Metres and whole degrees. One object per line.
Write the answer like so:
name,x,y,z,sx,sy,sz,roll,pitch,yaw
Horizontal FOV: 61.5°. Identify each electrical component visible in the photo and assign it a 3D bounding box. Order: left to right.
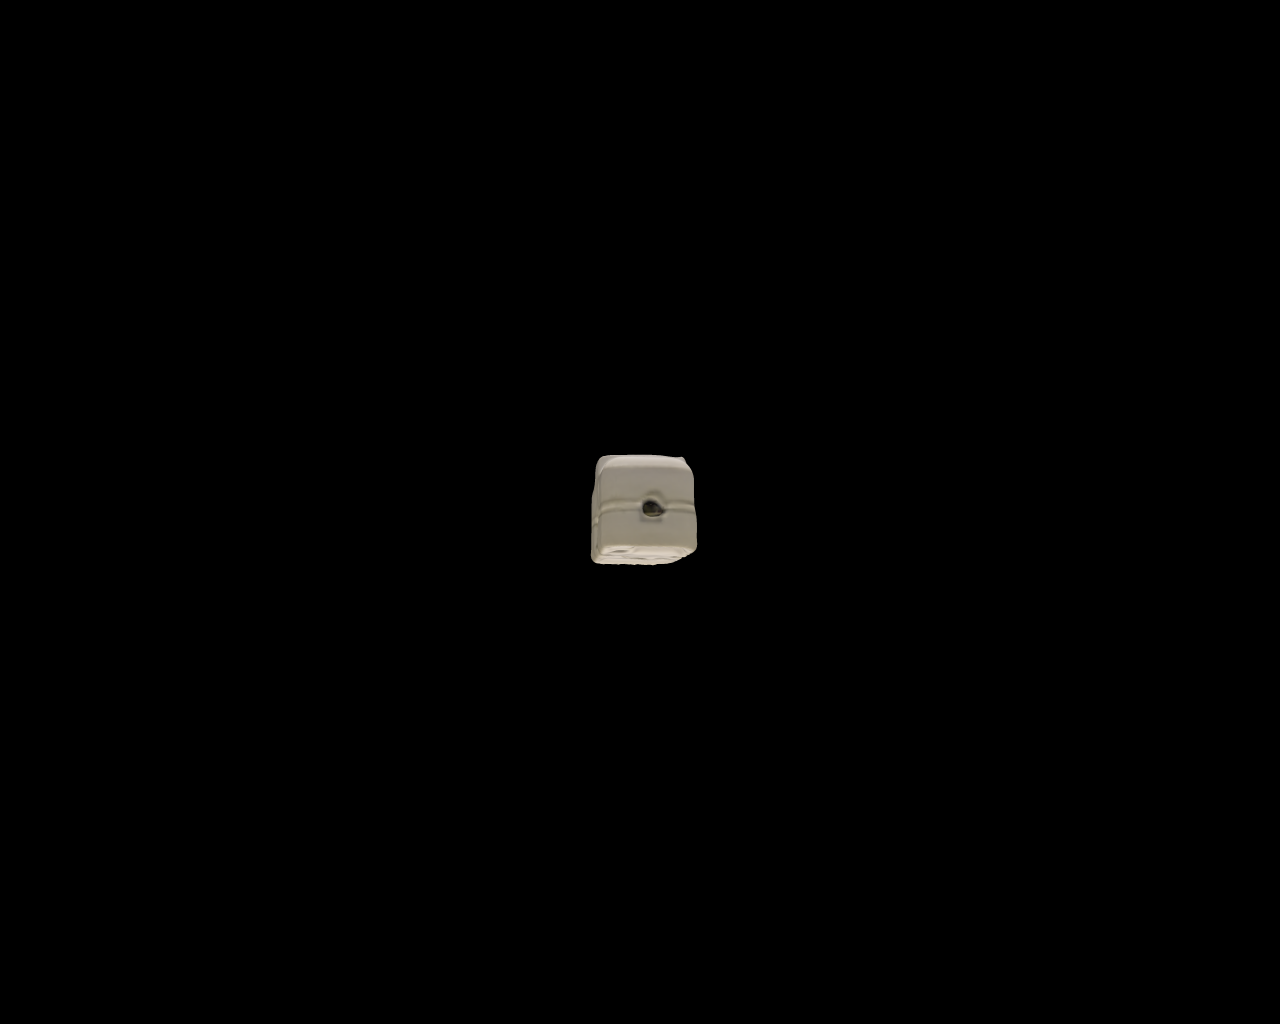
electrical component,0.001,-0.003,0.650,0.054,0.059,0.095,1,-9,-7
